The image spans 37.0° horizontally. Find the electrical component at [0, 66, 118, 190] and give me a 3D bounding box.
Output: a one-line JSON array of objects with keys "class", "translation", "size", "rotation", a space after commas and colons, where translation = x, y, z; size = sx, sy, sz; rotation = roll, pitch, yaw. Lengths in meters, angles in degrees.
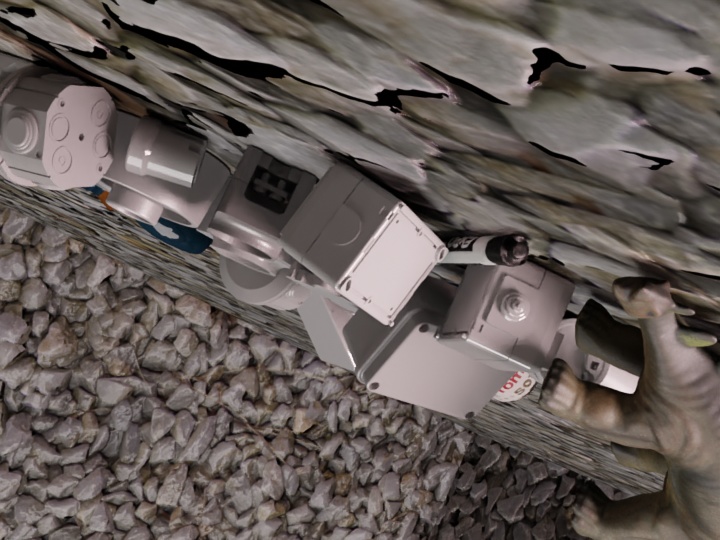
[{"class": "electrical component", "translation": [-0.204, -0.092, 0.714], "size": [0.051, 0.080, 0.080], "rotation": [15, 169, 26]}]

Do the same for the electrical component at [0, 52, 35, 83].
[{"class": "electrical component", "translation": [-0.253, -0.122, 0.776], "size": [0.083, 0.047, 0.076], "rotation": [21, 172, 24]}]

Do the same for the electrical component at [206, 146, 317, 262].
[{"class": "electrical component", "translation": [-0.069, -0.042, 0.727], "size": [0.050, 0.055, 0.089], "rotation": [25, 172, -9]}]

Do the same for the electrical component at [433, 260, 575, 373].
[{"class": "electrical component", "translation": [0.095, 0.029, 0.684], "size": [0.061, 0.061, 0.096], "rotation": [25, 172, -7]}]

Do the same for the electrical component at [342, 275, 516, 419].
[{"class": "electrical component", "translation": [0.054, 0.055, 0.780], "size": [0.113, 0.078, 0.057], "rotation": [21, -150, -34]}]

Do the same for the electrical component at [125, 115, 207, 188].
[{"class": "electrical component", "translation": [-0.131, -0.079, 0.731], "size": [0.046, 0.040, 0.040], "rotation": [19, 173, -4]}]

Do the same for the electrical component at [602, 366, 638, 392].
[{"class": "electrical component", "translation": [0.187, 0.082, 0.852], "size": [0.065, 0.044, 0.044], "rotation": [34, 169, -29]}]

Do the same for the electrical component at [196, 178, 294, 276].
[{"class": "electrical component", "translation": [-0.078, -0.032, 0.824], "size": [0.050, 0.055, 0.089], "rotation": [31, 170, -41]}]

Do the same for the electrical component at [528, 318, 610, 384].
[{"class": "electrical component", "translation": [0.148, 0.062, 0.784], "size": [0.055, 0.055, 0.047], "rotation": [25, 176, -8]}]

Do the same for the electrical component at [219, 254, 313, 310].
[{"class": "electrical component", "translation": [-0.072, -0.007, 0.890], "size": [0.080, 0.080, 0.051], "rotation": [19, 176, 32]}]

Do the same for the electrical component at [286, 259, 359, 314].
[{"class": "electrical component", "translation": [0.000, 0.000, 0.802], "size": [0.089, 0.055, 0.050], "rotation": [30, 170, -39]}]

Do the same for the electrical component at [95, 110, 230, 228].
[{"class": "electrical component", "translation": [-0.159, -0.069, 0.803], "size": [0.108, 0.060, 0.108], "rotation": [24, 172, 3]}]

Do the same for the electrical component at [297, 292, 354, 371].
[{"class": "electrical component", "translation": [-0.020, 0.046, 1.066], "size": [0.100, 0.048, 0.099], "rotation": [8, 124, 65]}]

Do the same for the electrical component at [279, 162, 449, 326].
[{"class": "electrical component", "translation": [0.003, -0.014, 0.645], "size": [0.061, 0.061, 0.096], "rotation": [37, 179, 30]}]
